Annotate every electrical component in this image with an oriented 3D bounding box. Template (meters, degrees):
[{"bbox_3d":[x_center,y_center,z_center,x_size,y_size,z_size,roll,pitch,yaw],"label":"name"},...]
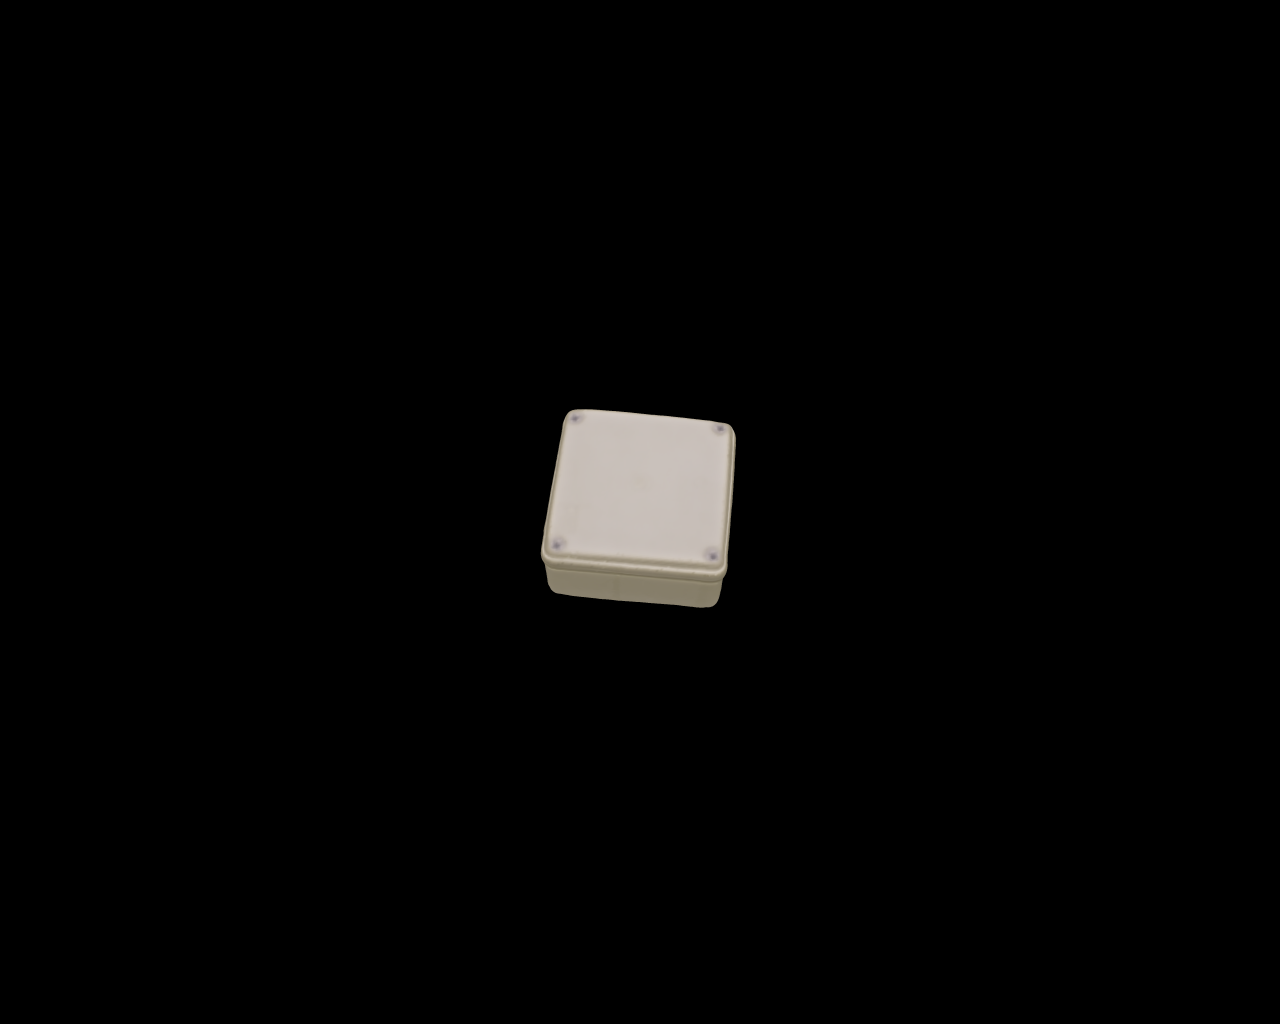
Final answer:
[{"bbox_3d":[0.001,-0.003,0.650,0.109,0.109,0.056,5,-31,3],"label":"electrical component"}]
